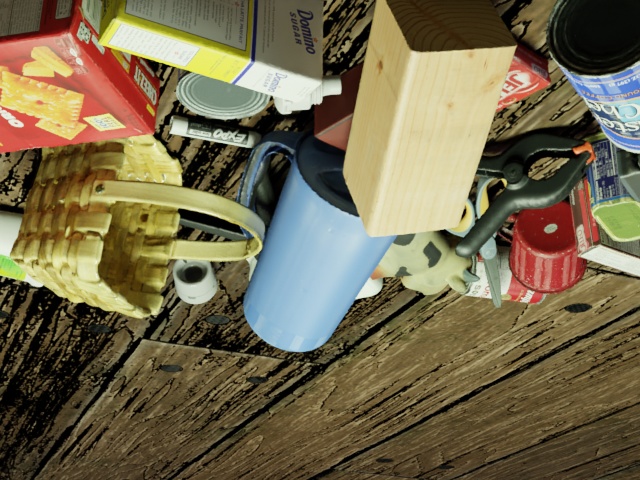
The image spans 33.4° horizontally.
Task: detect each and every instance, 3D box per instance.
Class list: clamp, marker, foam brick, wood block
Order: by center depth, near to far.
[{"bbox_3d":[0.086,-0.107,0.911,0.090,0.091,0.206,-6,139,-15],"label":"wood block"},{"bbox_3d":[0.038,-0.125,1.005,0.051,0.053,0.078,20,149,-36],"label":"foam brick"},{"bbox_3d":[-0.092,-0.106,1.084,0.121,0.020,0.020,10,153,-19],"label":"marker"},{"bbox_3d":[0.193,-0.069,1.096,0.171,0.120,0.039,-28,162,9],"label":"clamp"},{"bbox_3d":[-0.068,-0.007,1.226,0.165,0.036,0.209,-17,132,38],"label":"clamp"}]

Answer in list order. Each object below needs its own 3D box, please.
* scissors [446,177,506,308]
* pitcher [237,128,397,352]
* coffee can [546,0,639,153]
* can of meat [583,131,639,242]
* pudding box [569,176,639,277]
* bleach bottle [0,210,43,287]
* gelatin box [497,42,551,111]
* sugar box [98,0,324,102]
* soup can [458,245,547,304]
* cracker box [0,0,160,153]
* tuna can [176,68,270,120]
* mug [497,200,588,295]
[{"bbox_3d":[0.173,0.008,1.216,0.096,0.016,0.202,-7,128,-11],"label":"scissors"},{"bbox_3d":[-0.007,0.001,1.116,0.144,0.149,0.243,-5,141,-30],"label":"pitcher"},{"bbox_3d":[0.262,-0.148,0.893,0.103,0.103,0.140,-14,151,28],"label":"coffee can"},{"bbox_3d":[0.314,-0.055,1.110,0.058,0.084,0.102,-15,151,29],"label":"can of meat"},{"bbox_3d":[0.331,-0.015,1.189,0.113,0.090,0.039,15,150,-29],"label":"pudding box"},{"bbox_3d":[-0.441,-0.008,1.252,0.250,0.068,0.103,12,154,-17],"label":"bleach bottle"},{"bbox_3d":[0.154,-0.149,0.977,0.073,0.030,0.089,22,148,-38],"label":"gelatin box"},{"bbox_3d":[-0.083,-0.177,0.848,0.176,0.093,0.048,15,152,-28],"label":"sugar box"},{"bbox_3d":[0.229,0.041,1.337,0.102,0.068,0.069,7,154,-12],"label":"soup can"},{"bbox_3d":[-0.272,-0.146,0.942,0.214,0.072,0.164,-6,154,15],"label":"cracker box"},{"bbox_3d":[-0.088,-0.147,0.980,0.086,0.034,0.086,0,155,0],"label":"tuna can"},{"bbox_3d":[0.255,-0.002,1.238,0.117,0.093,0.081,30,159,24],"label":"mug"}]
